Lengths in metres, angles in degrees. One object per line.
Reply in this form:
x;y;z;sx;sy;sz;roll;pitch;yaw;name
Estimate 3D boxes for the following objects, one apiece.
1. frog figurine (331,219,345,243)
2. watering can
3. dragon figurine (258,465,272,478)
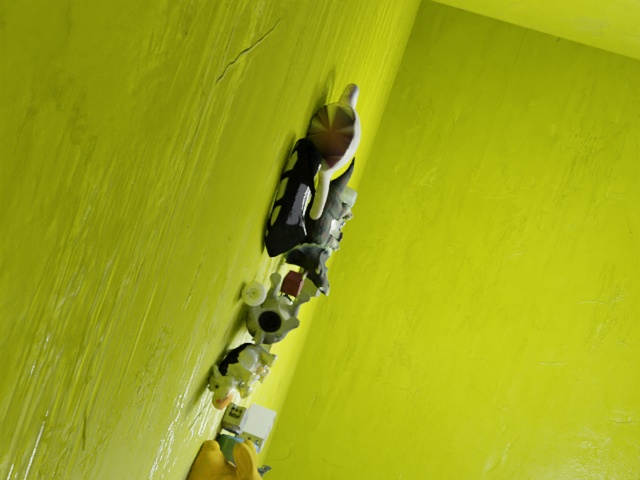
0.005;-0.079;1.576;0.140;0.122;0.156;-58;132;-30;frog figurine
0.026;-0.197;1.202;0.226;0.104;0.344;-42;150;-77;watering can
-0.301;0.939;1.913;0.245;0.123;0.405;-62;164;-10;dragon figurine
